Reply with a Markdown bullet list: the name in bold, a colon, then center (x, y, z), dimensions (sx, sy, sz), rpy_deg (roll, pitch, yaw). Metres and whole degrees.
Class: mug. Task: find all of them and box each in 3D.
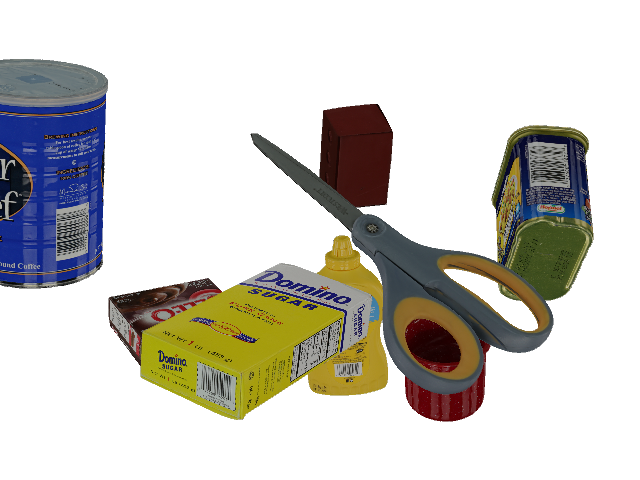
- **mug**: center (0.134, 0.123, 1.094), dimensions (0.093, 0.081, 0.117), rpy_deg (19, 39, 31)

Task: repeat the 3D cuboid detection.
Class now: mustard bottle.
- **mustard bottle**: center (0.029, 0.086, 1.257), dimensions (0.096, 0.192, 0.058), rpy_deg (-3, 21, 0)

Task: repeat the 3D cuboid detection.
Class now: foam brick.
- **foam brick**: center (0.031, -0.074, 0.949), dimensions (0.051, 0.078, 0.053), rpy_deg (-5, 35, -12)

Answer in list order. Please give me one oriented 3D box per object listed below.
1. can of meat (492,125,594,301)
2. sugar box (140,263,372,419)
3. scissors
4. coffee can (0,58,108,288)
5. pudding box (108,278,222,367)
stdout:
- **can of meat**: center (0.157, -0.017, 0.756), dimensions (0.057, 0.084, 0.102), rpy_deg (5, -36, 0)
- **sugar box**: center (-0.044, 0.070, 0.815), dimensions (0.093, 0.048, 0.175), rpy_deg (19, 28, 28)
- **scissors**: center (0.023, 0.012, 0.563), dimensions (0.202, 0.016, 0.096), rpy_deg (28, 52, 15)
- **coffee can**: center (-0.206, -0.050, 0.769), dimensions (0.103, 0.140, 0.103), rpy_deg (5, 22, -2)
- **pudding box**: center (-0.140, 0.080, 1.049), dimensions (0.113, 0.039, 0.090), rpy_deg (-12, 29, -28)
